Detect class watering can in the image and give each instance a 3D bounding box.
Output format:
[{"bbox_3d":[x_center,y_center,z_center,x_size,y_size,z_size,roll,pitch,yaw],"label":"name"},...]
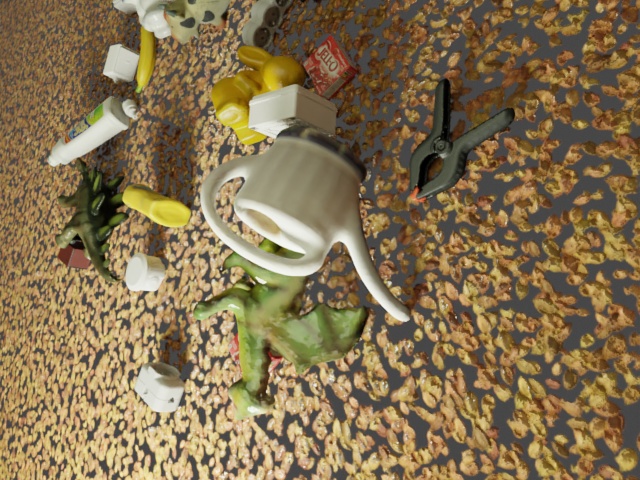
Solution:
[{"bbox_3d":[0.002,-0.038,0.753,0.348,0.102,0.228,26,65,5],"label":"watering can"}]

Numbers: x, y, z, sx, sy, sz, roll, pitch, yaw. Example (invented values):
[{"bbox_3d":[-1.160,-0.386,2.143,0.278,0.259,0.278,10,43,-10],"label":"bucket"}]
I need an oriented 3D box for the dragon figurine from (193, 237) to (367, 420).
[{"bbox_3d":[-0.035,0.086,0.795,0.245,0.121,0.411,33,86,23],"label":"dragon figurine"}]

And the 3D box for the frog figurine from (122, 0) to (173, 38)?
[{"bbox_3d":[-0.404,-0.589,1.296,0.136,0.124,0.159,-40,92,16],"label":"frog figurine"}]
